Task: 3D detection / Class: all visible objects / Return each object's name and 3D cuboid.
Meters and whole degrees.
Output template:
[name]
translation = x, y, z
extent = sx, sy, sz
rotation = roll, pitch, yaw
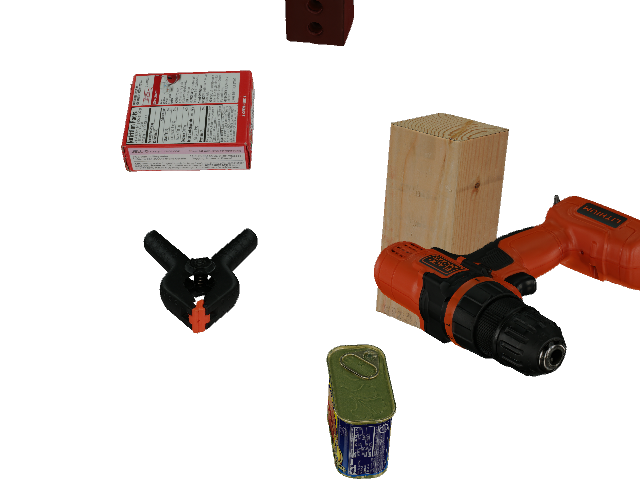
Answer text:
[gelatin box]
translation = -0.092, -0.084, 0.756
extent = 0.089, 0.073, 0.030
rotation = -2, -38, 2
[power drill]
translation = 0.158, 0.028, 0.777
extent = 0.187, 0.057, 0.185
rotation = -16, 27, -28
[wood block]
translation = 0.126, -0.019, 1.112
extent = 0.090, 0.206, 0.090
rotation = 21, 26, 39
[foam brick]
translation = 0.000, -0.212, 0.907
extent = 0.053, 0.078, 0.051
rotation = 7, 46, 9
[can of meat]
translation = 0.036, 0.165, 1.023
extent = 0.057, 0.084, 0.102
rotation = -3, 37, -5
[clamp]
translation = -0.113, 0.033, 1.090
extent = 0.120, 0.039, 0.171
rotation = -11, 34, -9
